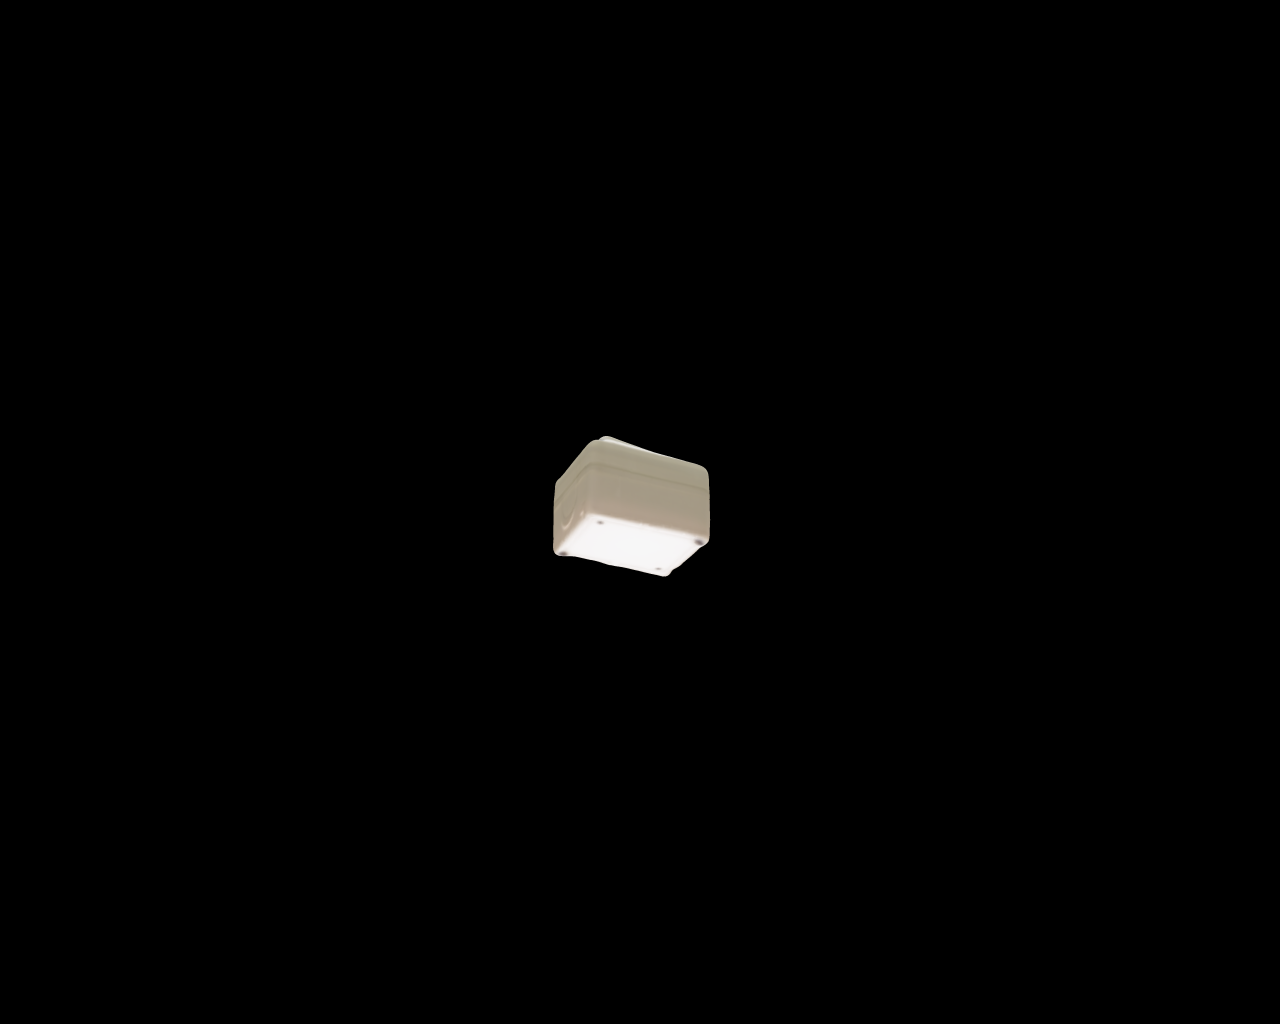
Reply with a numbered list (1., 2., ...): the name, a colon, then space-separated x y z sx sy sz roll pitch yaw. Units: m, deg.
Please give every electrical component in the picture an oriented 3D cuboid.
1. electrical component: 0.001 -0.003 0.650 0.096 0.061 0.061 13 -32 -22
